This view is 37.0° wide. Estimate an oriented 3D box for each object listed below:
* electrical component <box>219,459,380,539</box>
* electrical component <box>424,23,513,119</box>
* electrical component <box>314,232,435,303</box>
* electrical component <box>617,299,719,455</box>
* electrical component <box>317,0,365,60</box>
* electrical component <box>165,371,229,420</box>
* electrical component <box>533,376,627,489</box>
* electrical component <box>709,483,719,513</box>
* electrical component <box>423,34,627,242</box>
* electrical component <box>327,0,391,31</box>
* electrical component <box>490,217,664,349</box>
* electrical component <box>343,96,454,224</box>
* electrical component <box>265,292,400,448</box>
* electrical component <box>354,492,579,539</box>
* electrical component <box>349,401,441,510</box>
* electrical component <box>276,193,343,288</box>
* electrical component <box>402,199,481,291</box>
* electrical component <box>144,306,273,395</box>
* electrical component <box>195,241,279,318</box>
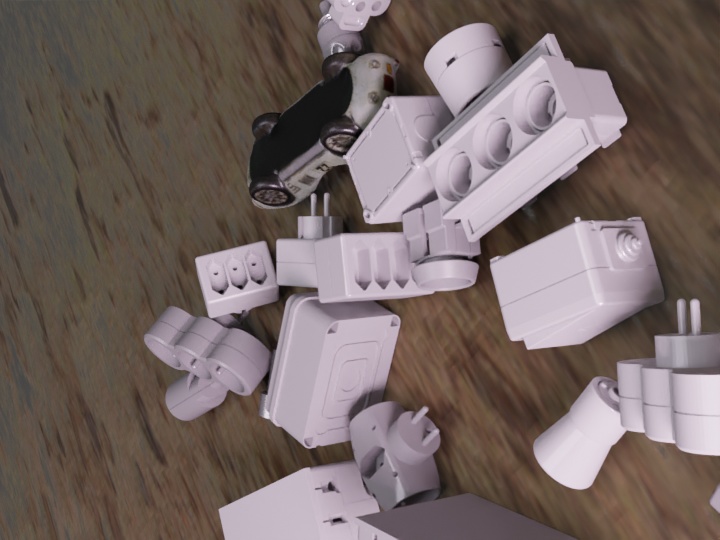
[{"bbox_3d":[-0.050,0.224,0.911,0.150,0.062,0.089,-35,65,48],"label":"electrical component"},{"bbox_3d":[0.078,-0.131,0.731,0.055,0.055,0.047,-46,60,43],"label":"electrical component"},{"bbox_3d":[0.000,0.000,0.816,0.076,0.083,0.047,-11,83,53],"label":"electrical component"},{"bbox_3d":[0.177,0.052,0.573,0.138,0.052,0.073,159,108,-85],"label":"electrical component"},{"bbox_3d":[-0.019,-0.192,0.872,0.035,0.035,0.061,-46,54,44],"label":"electrical component"},{"bbox_3d":[-0.155,0.117,1.059,0.081,0.043,0.043,-33,66,48],"label":"electrical component"},{"bbox_3d":[0.143,0.098,0.668,0.044,0.044,0.065,55,127,36],"label":"electrical component"},{"bbox_3d":[0.219,0.140,0.563,0.065,0.047,0.076,46,127,41],"label":"electrical component"},{"bbox_3d":[0.105,-0.081,0.689,0.121,0.063,0.078,-40,61,46],"label":"electrical component"},{"bbox_3d":[-0.007,-0.235,0.835,0.057,0.058,0.078,53,131,33],"label":"electrical component"},{"bbox_3d":[0.137,0.008,0.654,0.096,0.062,0.061,-29,69,50],"label":"electrical component"},{"bbox_3d":[0.035,-0.077,0.790,0.096,0.061,0.061,-48,55,52],"label":"electrical component"},{"bbox_3d":[-0.023,0.076,0.856,0.057,0.078,0.113,32,116,44],"label":"electrical component"},{"bbox_3d":[0.093,0.206,0.685,0.186,0.105,0.060,12,101,52],"label":"electrical component"},{"bbox_3d":[0.035,0.133,0.810,0.079,0.043,0.077,-53,51,39],"label":"electrical component"},{"bbox_3d":[-0.033,-0.025,0.887,0.066,0.047,0.076,3,94,53],"label":"electrical component"},{"bbox_3d":[0.060,-0.016,0.769,0.066,0.048,0.055,-21,67,52],"label":"electrical component"},{"bbox_3d":[-0.134,0.062,1.015,0.138,0.073,0.052,15,147,37],"label":"electrical component"},{"bbox_3d":[-0.112,0.016,0.986,0.076,0.066,0.047,101,153,-67],"label":"electrical component"}]
